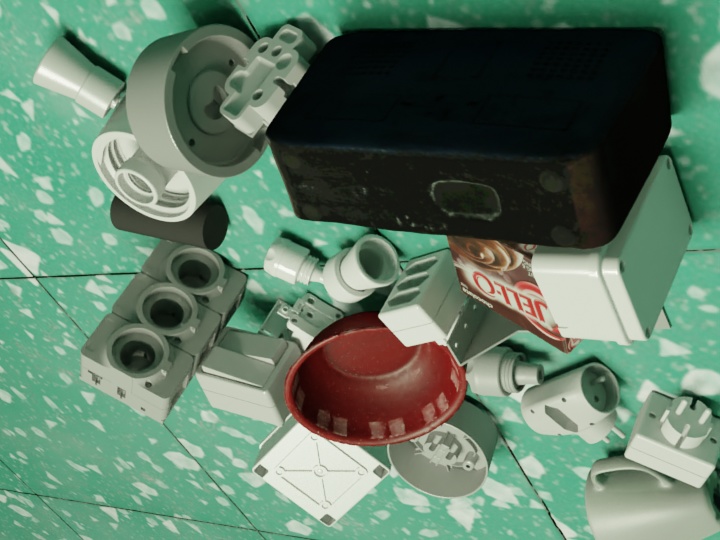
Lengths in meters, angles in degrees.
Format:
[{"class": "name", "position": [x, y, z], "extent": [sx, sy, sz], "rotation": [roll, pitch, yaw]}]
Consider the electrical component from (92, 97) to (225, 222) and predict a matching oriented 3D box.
[{"class": "electrical component", "position": [-0.171, -0.088, 0.895], "extent": [0.108, 0.060, 0.108], "rotation": [19, 144, 15]}]

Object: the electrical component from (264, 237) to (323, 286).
[{"class": "electrical component", "position": [-0.051, -0.003, 0.938], "extent": [0.061, 0.035, 0.035], "rotation": [24, 145, 5]}]

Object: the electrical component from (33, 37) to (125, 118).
[{"class": "electrical component", "position": [-0.225, -0.153, 0.871], "extent": [0.065, 0.044, 0.044], "rotation": [32, 145, -10]}]

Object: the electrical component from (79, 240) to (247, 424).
[{"class": "electrical component", "position": [-0.180, 0.050, 0.995], "extent": [0.089, 0.150, 0.061], "rotation": [28, 146, 3]}]

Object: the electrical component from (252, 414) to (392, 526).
[{"class": "electrical component", "position": [-0.036, 0.193, 1.116], "extent": [0.109, 0.056, 0.108], "rotation": [38, 117, -10]}]

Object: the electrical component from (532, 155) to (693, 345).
[{"class": "electrical component", "position": [0.166, -0.016, 0.696], "extent": [0.057, 0.113, 0.078], "rotation": [2, 137, 38]}]

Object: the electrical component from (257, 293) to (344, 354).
[{"class": "electrical component", "position": [-0.048, 0.058, 1.004], "extent": [0.081, 0.042, 0.063], "rotation": [31, 146, -2]}]

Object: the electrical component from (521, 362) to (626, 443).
[{"class": "electrical component", "position": [0.190, 0.120, 0.908], "extent": [0.079, 0.043, 0.077], "rotation": [40, 144, -13]}]

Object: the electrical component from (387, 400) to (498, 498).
[{"class": "electrical component", "position": [0.080, 0.165, 1.025], "extent": [0.099, 0.064, 0.099], "rotation": [19, 144, 15]}]

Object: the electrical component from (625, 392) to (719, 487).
[{"class": "electrical component", "position": [0.259, 0.127, 0.864], "extent": [0.066, 0.047, 0.076], "rotation": [22, 144, 11]}]

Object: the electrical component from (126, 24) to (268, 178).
[{"class": "electrical component", "position": [-0.119, -0.121, 0.780], "extent": [0.060, 0.108, 0.108], "rotation": [6, 139, 40]}]

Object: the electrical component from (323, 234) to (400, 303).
[{"class": "electrical component", "position": [0.000, 0.000, 0.895], "extent": [0.045, 0.045, 0.055], "rotation": [40, 144, -14]}]

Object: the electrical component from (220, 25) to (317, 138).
[{"class": "electrical component", "position": [-0.053, -0.124, 0.760], "extent": [0.058, 0.078, 0.057], "rotation": [35, 176, 44]}]

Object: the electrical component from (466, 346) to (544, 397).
[{"class": "electrical component", "position": [0.125, 0.087, 0.914], "extent": [0.062, 0.043, 0.043], "rotation": [1, 136, 32]}]

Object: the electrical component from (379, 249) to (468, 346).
[{"class": "electrical component", "position": [0.066, 0.035, 0.872], "extent": [0.047, 0.065, 0.076], "rotation": [-17, 123, 47]}]

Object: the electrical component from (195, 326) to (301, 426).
[{"class": "electrical component", "position": [-0.106, 0.094, 0.997], "extent": [0.096, 0.061, 0.061], "rotation": [12, 142, 26]}]
